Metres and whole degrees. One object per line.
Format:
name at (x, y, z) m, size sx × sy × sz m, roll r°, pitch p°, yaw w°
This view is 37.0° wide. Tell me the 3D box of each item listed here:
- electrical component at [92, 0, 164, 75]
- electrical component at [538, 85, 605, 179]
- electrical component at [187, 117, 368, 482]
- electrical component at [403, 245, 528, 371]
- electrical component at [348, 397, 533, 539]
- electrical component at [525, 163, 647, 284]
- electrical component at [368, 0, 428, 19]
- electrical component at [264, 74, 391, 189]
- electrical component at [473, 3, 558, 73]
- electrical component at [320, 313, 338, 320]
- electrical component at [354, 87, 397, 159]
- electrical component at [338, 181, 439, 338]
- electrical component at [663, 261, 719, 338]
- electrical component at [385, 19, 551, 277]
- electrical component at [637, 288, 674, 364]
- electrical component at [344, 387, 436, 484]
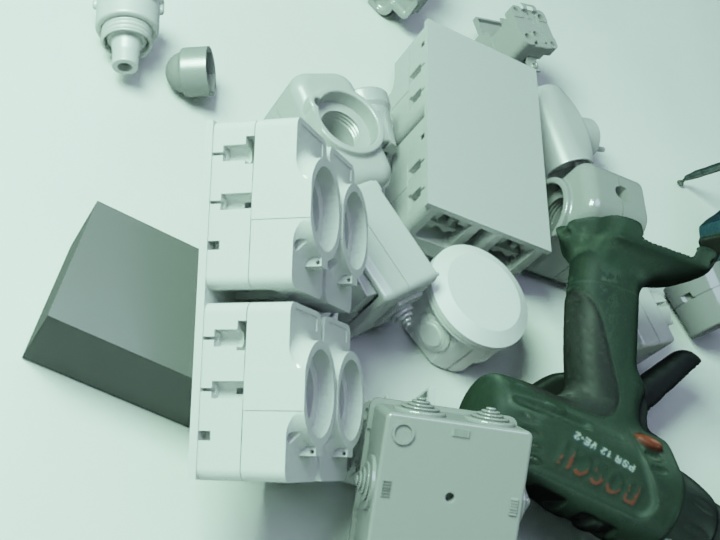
electrical component at (-0.158, -0.162, 0.729) m, size 0.048 × 0.048 × 0.062 m, roll 12°, pitch 61°, yaw -28°
electrical component at (0.179, -0.114, 0.924) m, size 0.079 × 0.043 × 0.077 m, roll 1°, pitch 60°, yaw -34°
electrical component at (-0.040, 0.021, 0.591) m, size 0.105 × 0.060 × 0.186 m, roll 32°, pitch 58°, yaw -71°
electrical component at (0.072, 0.027, 0.750) m, size 0.080 × 0.051 × 0.080 m, roll 18°, pitch 52°, yaw -24°
electrical component at (0.046, 0.123, 0.604) m, size 0.100 × 0.048 × 0.099 m, roll 9°, pitch 89°, yaw -8°
electrical component at (0.164, -0.035, 0.824) m, size 0.059 × 0.095 × 0.053 m, roll 18°, pitch 52°, yaw -24°
electrical component at (0.032, -0.256, 0.912) m, size 0.078 × 0.058 × 0.057 m, roll 46°, pitch 49°, yaw 2°
electrical component at (-0.022, -0.089, 0.760) m, size 0.054 × 0.059 × 0.095 m, roll -8°, pitch 66°, yaw -38°
electrical component at (0.134, -0.192, 0.933) m, size 0.042 × 0.064 × 0.081 m, roll 1°, pitch 60°, yaw -35°
electrical component at (-0.032, 0.023, 0.674) m, size 0.048 × 0.062 × 0.048 m, roll 18°, pitch 52°, yaw -24°
electrical component at (0.006, -0.108, 0.806) m, size 0.040 × 0.040 × 0.046 m, roll 1°, pitch 66°, yaw -34°
electrical component at (0.000, 0.000, 0.712) m, size 0.061 × 0.062 × 0.096 m, roll -24°, pitch 75°, yaw -42°
electrical component at (0.289, 0.026, 0.897) m, size 0.055 × 0.055 × 0.047 m, roll -12°, pitch 71°, yaw -39°
electrical component at (0.081, -0.090, 0.829) m, size 0.105 × 0.060 × 0.186 m, roll 20°, pitch 51°, yaw -22°
electrical component at (0.217, 0.037, 0.845) m, size 0.077 × 0.047 × 0.065 m, roll -6°, pitch 64°, yaw -37°
electrical component at (0.022, 0.113, 0.665) m, size 0.064 × 0.042 × 0.081 m, roll 18°, pitch 51°, yaw -19°
